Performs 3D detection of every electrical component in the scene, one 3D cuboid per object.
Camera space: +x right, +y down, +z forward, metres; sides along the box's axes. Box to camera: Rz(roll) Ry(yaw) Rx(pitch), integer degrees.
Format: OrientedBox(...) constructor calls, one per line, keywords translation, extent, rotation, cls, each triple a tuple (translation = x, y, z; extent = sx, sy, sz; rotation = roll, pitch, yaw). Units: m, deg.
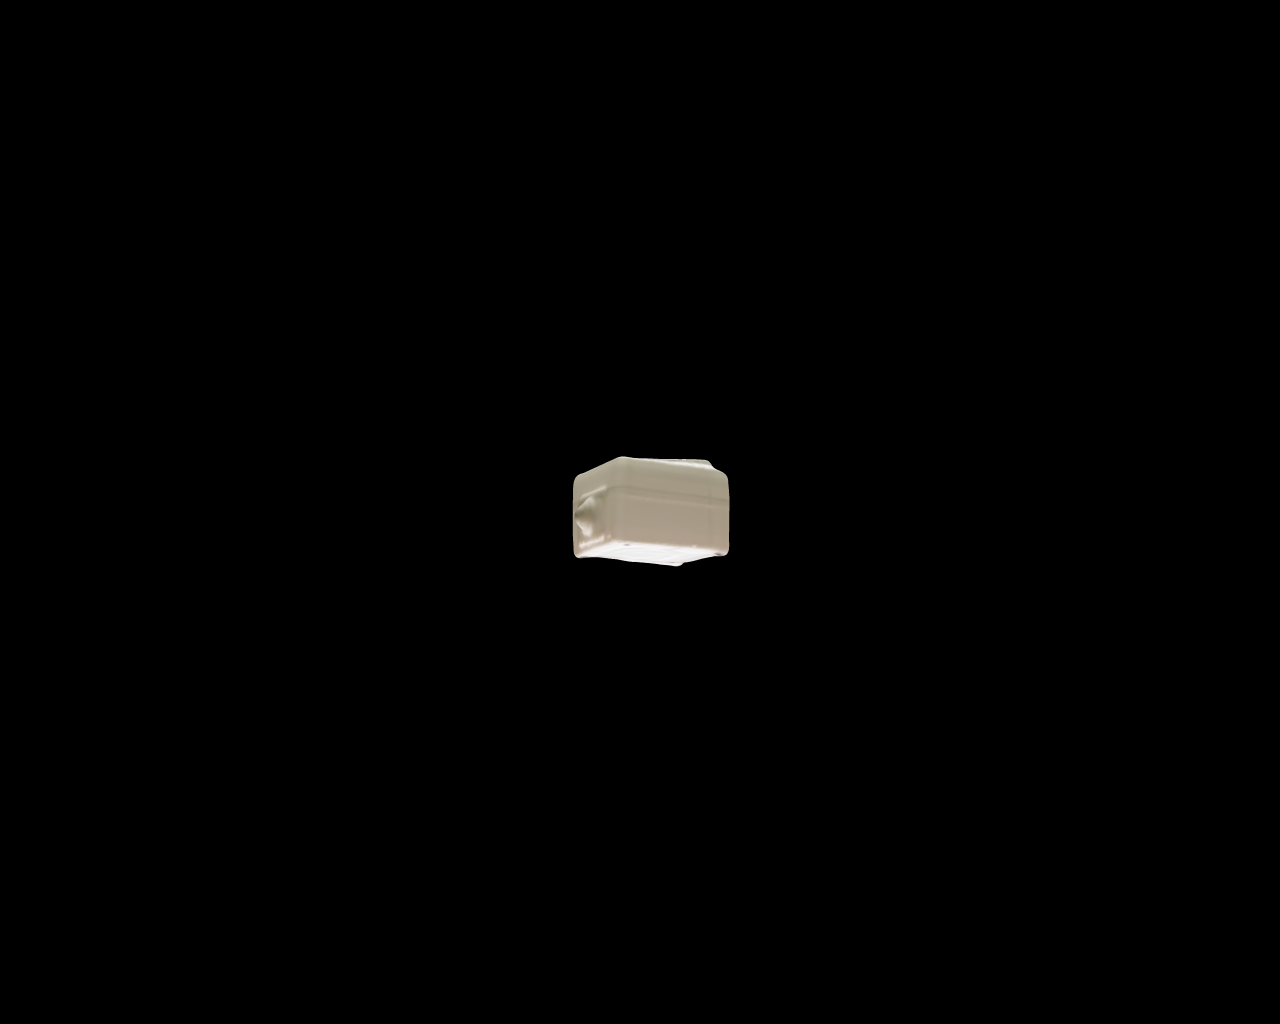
OrientedBox(translation=(0.001, -0.003, 0.650), extent=(0.096, 0.061, 0.061), rotation=(7, -14, -30), cls="electrical component")
